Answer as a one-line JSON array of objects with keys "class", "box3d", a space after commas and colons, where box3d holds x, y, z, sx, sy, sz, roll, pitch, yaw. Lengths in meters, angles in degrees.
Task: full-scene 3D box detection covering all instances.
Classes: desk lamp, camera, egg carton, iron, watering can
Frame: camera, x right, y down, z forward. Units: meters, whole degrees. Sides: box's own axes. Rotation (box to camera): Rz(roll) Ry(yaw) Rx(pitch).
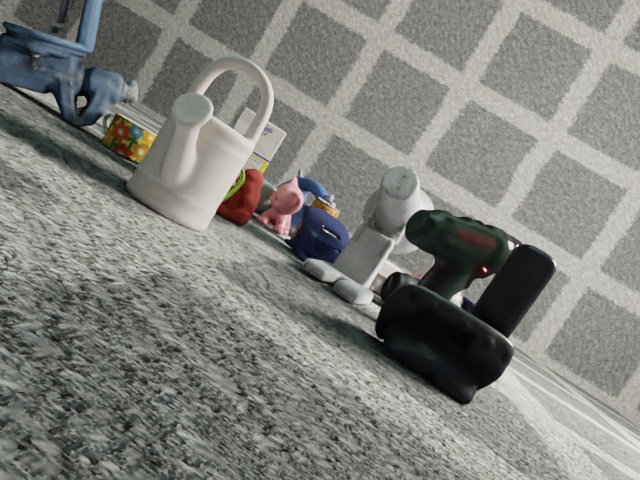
[{"class": "desk lamp", "box3d": [0.094, -0.009, 0.905, 0.117, 0.213, 0.204, 33, 4, 15]}, {"class": "camera", "box3d": [0.181, 0.102, 1.055, 0.137, 0.101, 0.143, 31, 4, -16]}, {"class": "egg carton", "box3d": [0.116, 0.069, 1.206, 0.150, 0.069, 0.107, 32, 3, -8]}, {"class": "iron", "box3d": [-0.028, -0.072, 1.315, 0.119, 0.141, 0.257, 29, 4, -39]}, {"class": "watering can", "box3d": [-0.123, -0.115, 0.639, 0.101, 0.194, 0.172, 31, 4, -18]}]

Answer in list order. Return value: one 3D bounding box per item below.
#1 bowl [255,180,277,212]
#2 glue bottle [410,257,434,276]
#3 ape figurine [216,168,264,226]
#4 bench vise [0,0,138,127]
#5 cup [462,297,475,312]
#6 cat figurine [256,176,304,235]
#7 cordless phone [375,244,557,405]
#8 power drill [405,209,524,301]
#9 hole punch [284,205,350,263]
[{"class": "bowl", "box3d": [-0.160, -0.108, 1.223, 0.167, 0.074, 0.167, 32, 3, -2]}, {"class": "glue bottle", "box3d": [0.251, 0.083, 1.331, 0.078, 0.173, 0.037, 34, 4, 27]}, {"class": "ape figurine", "box3d": [-0.123, -0.073, 0.901, 0.077, 0.092, 0.076, 35, 4, 39]}, {"class": "bench vise", "box3d": [-0.366, -0.298, 0.867, 0.208, 0.219, 0.121, 29, 5, -43]}, {"class": "cup", "box3d": [0.282, 0.166, 1.090, 0.092, 0.095, 0.117, 31, 3, -10]}, {"class": "cat figurine", "box3d": [-0.070, -0.073, 1.167, 0.067, 0.117, 0.128, 32, 3, 1]}, {"class": "cordless phone", "box3d": [0.161, 0.069, 0.636, 0.147, 0.185, 0.094, 32, 3, -3]}, {"class": "power drill", "box3d": [0.196, 0.064, 0.824, 0.230, 0.208, 0.075, 30, 4, -24]}, {"class": "hole punch", "box3d": [0.009, 0.004, 1.001, 0.109, 0.091, 0.100, 30, 4, -28]}]
